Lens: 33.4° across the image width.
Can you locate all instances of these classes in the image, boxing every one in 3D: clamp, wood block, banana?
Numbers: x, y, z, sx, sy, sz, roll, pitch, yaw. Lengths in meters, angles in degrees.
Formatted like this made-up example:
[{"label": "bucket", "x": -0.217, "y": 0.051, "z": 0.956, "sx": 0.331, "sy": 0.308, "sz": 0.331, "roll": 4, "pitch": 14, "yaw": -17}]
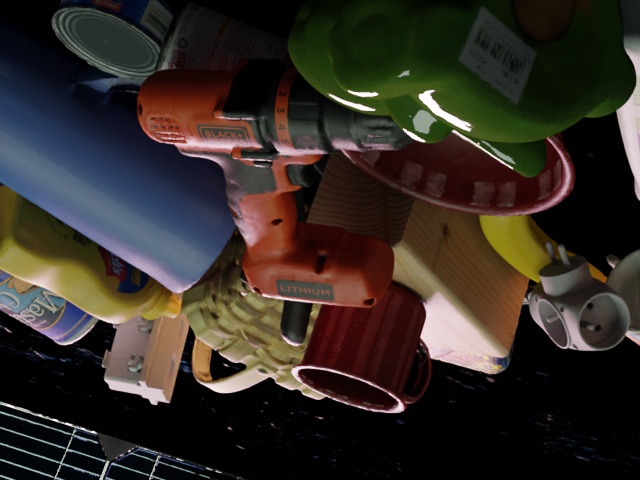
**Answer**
[{"label": "clamp", "x": -0.006, "y": 0.001, "z": 0.867, "sx": 0.039, "sy": 0.120, "sz": 0.171, "roll": 14, "pitch": 138, "yaw": 49}, {"label": "wood block", "x": 0.085, "y": 0.010, "z": 0.857, "sx": 0.090, "sy": 0.090, "sz": 0.205, "roll": 4, "pitch": 154, "yaw": 36}, {"label": "banana", "x": 0.171, "y": 0.002, "z": 0.835, "sx": 0.070, "sy": 0.037, "sz": 0.197, "roll": 5, "pitch": 155, "yaw": 34}]

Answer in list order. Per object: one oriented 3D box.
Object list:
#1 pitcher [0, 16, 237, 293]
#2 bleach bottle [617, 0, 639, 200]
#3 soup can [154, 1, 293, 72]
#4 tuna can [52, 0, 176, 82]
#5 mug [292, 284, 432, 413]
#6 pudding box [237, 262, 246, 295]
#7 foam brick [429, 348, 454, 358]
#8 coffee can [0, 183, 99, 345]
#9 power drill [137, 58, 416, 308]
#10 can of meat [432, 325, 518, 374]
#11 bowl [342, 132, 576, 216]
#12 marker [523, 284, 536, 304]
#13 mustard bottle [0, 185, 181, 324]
[{"label": "pitcher", "x": -0.173, "y": -0.076, "z": 0.844, "sx": 0.242, "sy": 0.149, "sz": 0.145, "roll": 31, "pitch": 179, "yaw": -21}, {"label": "bleach bottle", "x": 0.222, "y": -0.062, "z": 0.597, "sx": 0.103, "sy": 0.068, "sz": 0.250, "roll": 10, "pitch": 160, "yaw": 26}, {"label": "soup can", "x": -0.052, "y": -0.110, "z": 0.710, "sx": 0.102, "sy": 0.068, "sz": 0.068, "roll": 20, "pitch": 160, "yaw": -1}, {"label": "tuna can", "x": -0.139, "y": -0.148, "z": 0.741, "sx": 0.086, "sy": 0.033, "sz": 0.086, "roll": 17, "pitch": 160, "yaw": 6}, {"label": "mug", "x": 0.043, "y": 0.085, "z": 0.834, "sx": 0.117, "sy": 0.081, "sz": 0.093, "roll": 30, "pitch": 157, "yaw": -26}, {"label": "pudding box", "x": -0.107, "y": 0.048, "z": 1.203, "sx": 0.113, "sy": 0.039, "sz": 0.090, "roll": 16, "pitch": 160, "yaw": 15}, {"label": "foam brick", "x": 0.106, "y": 0.062, "z": 0.990, "sx": 0.053, "sy": 0.078, "sz": 0.051, "roll": 25, "pitch": 161, "yaw": -14}, {"label": "coffee can", "x": -0.270, "y": 0.021, "z": 0.988, "sx": 0.140, "sy": 0.102, "sz": 0.103, "roll": 36, "pitch": 154, "yaw": -32}, {"label": "power drill", "x": -0.007, "y": -0.034, "z": 0.680, "sx": 0.185, "sy": 0.057, "sz": 0.187, "roll": 7, "pitch": 141, "yaw": 25}, {"label": "can of meat", "x": 0.144, "y": 0.090, "z": 1.058, "sx": 0.102, "sy": 0.057, "sz": 0.084, "roll": 14, "pitch": 162, "yaw": 15}, {"label": "bowl", "x": 0.089, "y": -0.077, "z": 0.683, "sx": 0.162, "sy": 0.055, "sz": 0.162, "roll": 17, "pitch": 160, "yaw": 6}, {"label": "marker", "x": 0.204, "y": 0.048, "z": 0.947, "sx": 0.020, "sy": 0.020, "sz": 0.121, "roll": 34, "pitch": 155, "yaw": -35}, {"label": "mustard bottle", "x": -0.198, "y": 0.021, "z": 0.936, "sx": 0.058, "sy": 0.096, "sz": 0.191, "roll": -40, "pitch": 128, "yaw": 22}]
